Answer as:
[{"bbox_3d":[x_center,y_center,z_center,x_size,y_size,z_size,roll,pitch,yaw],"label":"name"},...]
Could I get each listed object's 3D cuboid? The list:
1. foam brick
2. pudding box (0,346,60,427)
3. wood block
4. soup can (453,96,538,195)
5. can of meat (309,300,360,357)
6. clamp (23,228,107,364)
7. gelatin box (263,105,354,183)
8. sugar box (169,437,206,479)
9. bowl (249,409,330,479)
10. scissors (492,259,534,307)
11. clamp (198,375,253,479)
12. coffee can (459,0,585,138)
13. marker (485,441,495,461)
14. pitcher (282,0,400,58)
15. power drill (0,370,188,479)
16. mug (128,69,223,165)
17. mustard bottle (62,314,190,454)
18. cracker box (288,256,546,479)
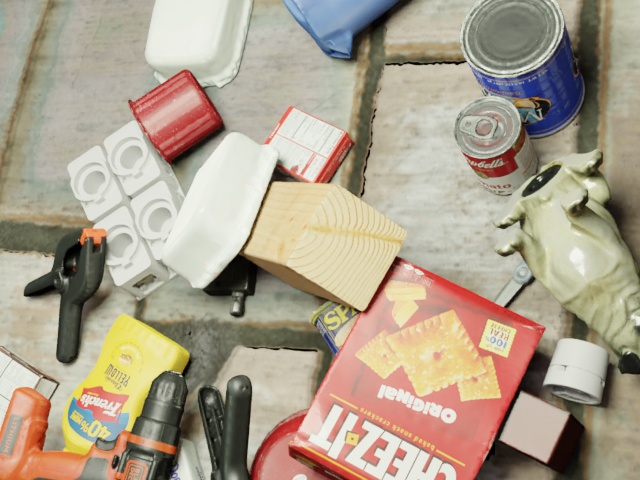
[{"bbox_3d":[0.206,0.179,0.992,0.053,0.078,0.051,23,82,29],"label":"foam brick"},{"bbox_3d":[-0.372,0.192,1.251,0.090,0.039,0.113,26,84,28],"label":"pudding box"},{"bbox_3d":[-0.007,0.001,1.076,0.090,0.090,0.206,-59,18,-7],"label":"wood block"},{"bbox_3d":[0.181,-0.095,1.093,0.069,0.102,0.068,-8,68,19],"label":"soup can"},{"bbox_3d":[0.054,0.090,1.103,0.102,0.057,0.084,-37,64,7],"label":"can of meat"},{"bbox_3d":[-0.287,0.059,1.233,0.172,0.039,0.120,-49,65,38],"label":"clamp"},{"bbox_3d":[-0.017,-0.104,1.221,0.089,0.030,0.073,29,81,29],"label":"gelatin box"},{"bbox_3d":[-0.204,0.289,1.139,0.176,0.048,0.093,-24,63,8],"label":"sugar box"},{"bbox_3d":[-0.010,0.242,1.071,0.162,0.055,0.162,-8,68,20],"label":"bowl"},{"bbox_3d":[0.226,0.035,1.075,0.096,0.016,0.201,22,80,28],"label":"scissors"},{"bbox_3d":[-0.088,0.236,1.071,0.036,0.165,0.210,-2,73,-17],"label":"clamp"},{"bbox_3d":[0.209,-0.180,1.093,0.103,0.140,0.103,-8,67,19],"label":"coffee can"},{"bbox_3d":[0.167,0.156,1.050,0.020,0.020,0.121,0,70,22],"label":"marker"},{"bbox_3d":[0.060,-0.339,1.224,0.243,0.149,0.145,-35,33,3],"label":"pitcher"},{"bbox_3d":[-0.239,0.210,1.114,0.188,0.057,0.184,11,75,18],"label":"power drill"},{"bbox_3d":[-0.171,-0.154,1.280,0.081,0.093,0.117,-33,25,2],"label":"mug"},{"bbox_3d":[-0.231,0.185,1.183,0.096,0.058,0.191,28,83,25],"label":"mustard bottle"},{"bbox_3d":[0.091,0.142,1.000,0.164,0.072,0.213,27,72,10],"label":"cracker box"}]
